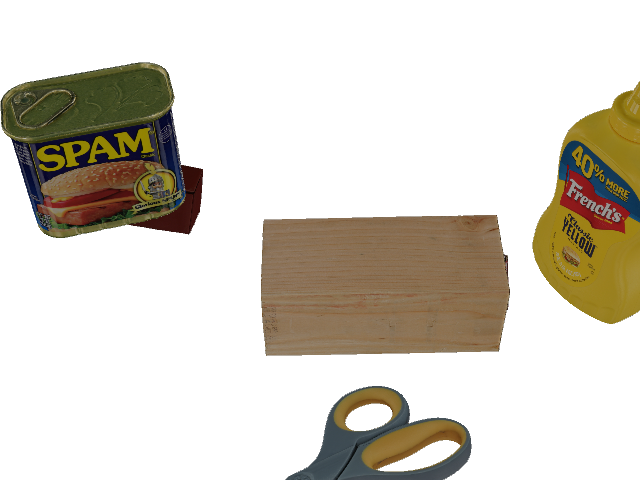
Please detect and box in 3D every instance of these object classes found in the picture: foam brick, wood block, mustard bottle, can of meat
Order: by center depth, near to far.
[{"bbox_3d":[-0.137,-0.054,0.662,0.102,0.084,0.057,-12,44,-9],"label":"can of meat"},{"bbox_3d":[0.206,-0.034,0.744,0.058,0.192,0.096,-22,52,-23],"label":"mustard bottle"},{"bbox_3d":[0.053,0.040,0.940,0.206,0.091,0.090,-1,-42,0],"label":"wood block"},{"bbox_3d":[-0.163,-0.046,1.091,0.078,0.051,0.053,9,31,3],"label":"foam brick"}]

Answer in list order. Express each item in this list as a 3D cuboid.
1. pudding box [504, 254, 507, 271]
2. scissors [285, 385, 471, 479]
[{"bbox_3d":[0.146,0.038,1.153,0.114,0.039,0.090,19,-36,24],"label":"pudding box"},{"bbox_3d":[-0.011,0.129,0.616,0.201,0.016,0.096,-11,30,-18],"label":"scissors"}]
